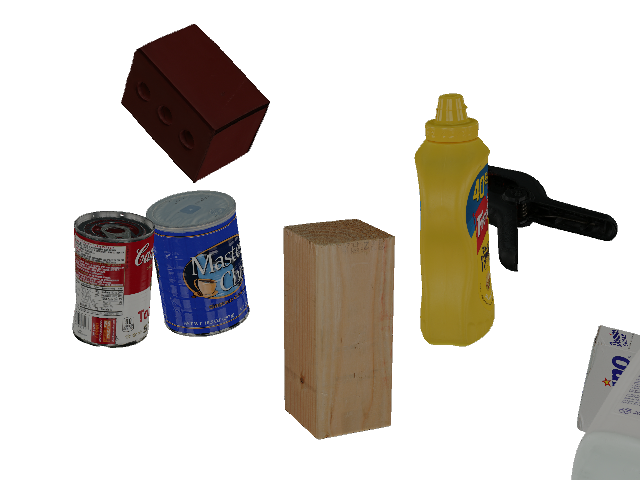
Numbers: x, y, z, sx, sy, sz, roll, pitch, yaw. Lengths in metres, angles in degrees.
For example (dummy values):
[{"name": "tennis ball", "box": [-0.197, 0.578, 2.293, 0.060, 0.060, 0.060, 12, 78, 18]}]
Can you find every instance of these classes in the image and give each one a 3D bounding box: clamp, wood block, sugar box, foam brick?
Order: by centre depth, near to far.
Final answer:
[{"name": "foam brick", "box": [-0.081, -0.088, 0.680, 0.051, 0.078, 0.053, -33, -17, -36]}, {"name": "sugar box", "box": [0.319, 0.142, 0.926, 0.176, 0.093, 0.048, 12, 24, 16]}, {"name": "clamp", "box": [0.204, -0.031, 1.036, 0.120, 0.039, 0.171, -7, 34, -13]}, {"name": "wood block", "box": [0.018, 0.089, 1.119, 0.090, 0.206, 0.091, -6, 16, -24]}]

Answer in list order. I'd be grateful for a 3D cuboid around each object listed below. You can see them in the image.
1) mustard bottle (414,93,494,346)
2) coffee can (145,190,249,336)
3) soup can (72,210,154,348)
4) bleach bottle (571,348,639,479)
[{"name": "mustard bottle", "box": [0.106, -0.020, 0.845, 0.058, 0.192, 0.096, 2, 18, 20]}, {"name": "coffee can", "box": [-0.141, 0.026, 1.239, 0.103, 0.140, 0.103, -5, 25, 2]}, {"name": "soup can", "box": [-0.180, 0.034, 0.922, 0.068, 0.102, 0.068, 6, 20, -2]}, {"name": "bleach bottle", "box": [0.242, 0.095, 0.659, 0.103, 0.068, 0.250, 17, 29, 27]}]
